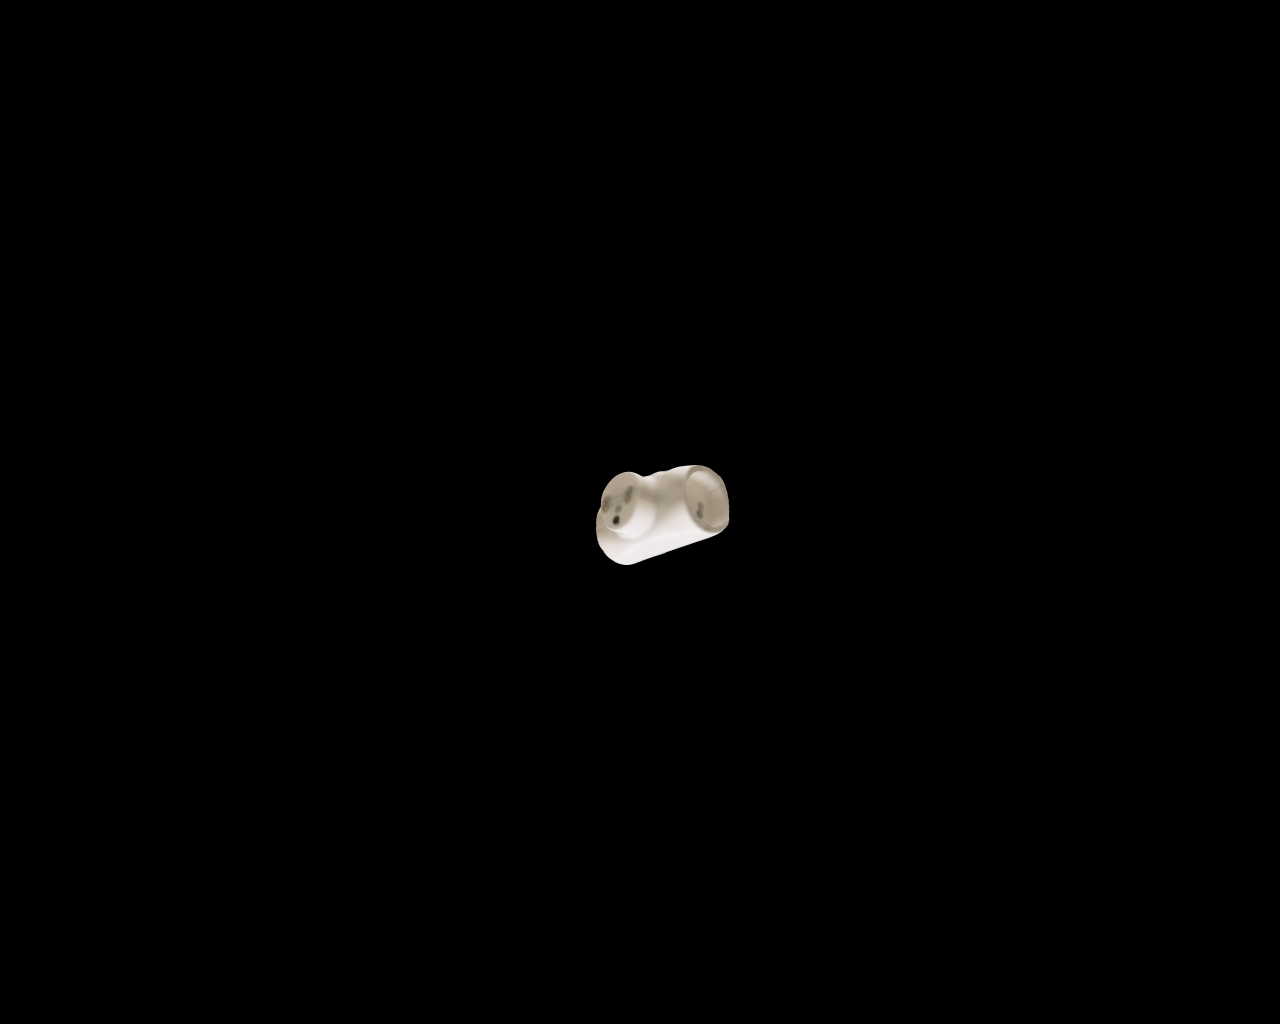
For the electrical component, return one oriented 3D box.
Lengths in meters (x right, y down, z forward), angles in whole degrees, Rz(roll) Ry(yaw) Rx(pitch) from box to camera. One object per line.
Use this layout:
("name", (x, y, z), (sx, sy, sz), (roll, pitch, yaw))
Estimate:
("electrical component", (0.001, -0.003, 0.650), (0.079, 0.044, 0.077), (21, -31, -40))
